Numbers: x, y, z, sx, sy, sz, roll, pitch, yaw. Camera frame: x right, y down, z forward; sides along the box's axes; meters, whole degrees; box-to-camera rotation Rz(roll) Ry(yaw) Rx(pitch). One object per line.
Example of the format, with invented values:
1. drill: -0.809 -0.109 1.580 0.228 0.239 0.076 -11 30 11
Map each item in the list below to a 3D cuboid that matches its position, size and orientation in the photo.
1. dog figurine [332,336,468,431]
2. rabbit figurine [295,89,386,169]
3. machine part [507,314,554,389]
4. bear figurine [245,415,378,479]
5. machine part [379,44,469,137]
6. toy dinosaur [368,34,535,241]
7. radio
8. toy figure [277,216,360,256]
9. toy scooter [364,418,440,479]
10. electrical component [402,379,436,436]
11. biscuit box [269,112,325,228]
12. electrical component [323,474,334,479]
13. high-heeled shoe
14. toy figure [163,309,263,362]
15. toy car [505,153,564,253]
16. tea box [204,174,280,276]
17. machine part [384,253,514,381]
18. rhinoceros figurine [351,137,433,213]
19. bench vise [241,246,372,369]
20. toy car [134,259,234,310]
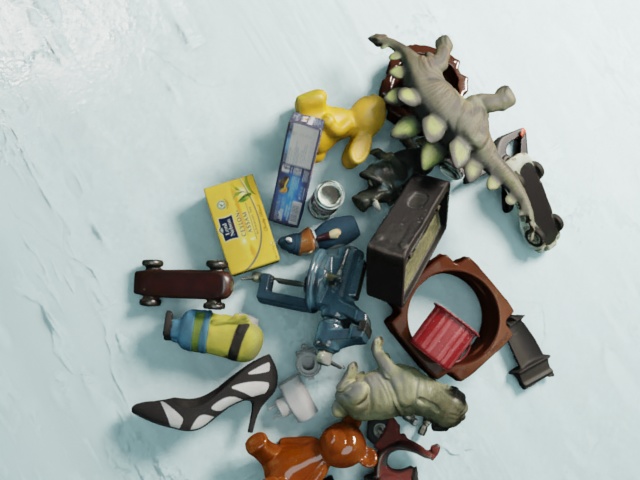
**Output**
1. dog figurine: 0.135 0.285 0.926 0.191 0.121 0.172 35 82 35
2. rabbit figurine: 0.047 -0.217 1.016 0.173 0.122 0.162 -16 90 -7
3. machine part: 0.393 0.213 1.039 0.084 0.039 0.139 -23 88 -1
4. bear figurine: -0.010 0.374 0.939 0.196 0.131 0.120 -27 49 5
5. machine part: 0.203 -0.297 1.069 0.179 0.056 0.179 0 83 -4
6. toy dinosaur: 0.242 -0.207 0.958 0.198 0.105 0.471 -40 78 -21
7. radio: 0.159 -0.007 0.948 0.073 0.130 0.229 17 49 22
8. toy figure: -0.002 -0.004 1.015 0.154 0.064 0.058 -18 66 -1
9. toy scooter: 0.147 0.414 0.976 0.135 0.075 0.183 5 81 5
10. electrical component: 0.192 0.306 1.009 0.078 0.045 0.102 34 82 1
11. biscuit box: -0.044 -0.124 0.977 0.059 0.063 0.202 14 120 -1
12. electrical component: -0.013 0.475 0.930 0.115 0.134 0.058 -26 87 -5
13. high-heeled shoe: -0.203 0.264 0.967 0.249 0.086 0.145 10 80 -7
14. toy figure: -0.193 0.172 0.976 0.180 0.082 0.089 5 87 -7
15. toy car: 0.412 -0.071 1.044 0.073 0.056 0.201 -31 104 -24
16. tea box: -0.145 -0.026 1.006 0.098 0.068 0.169 -19 87 -7
17. machine part: 0.238 0.143 1.010 0.201 0.087 0.201 -40 89 -9
18. rhinoceros figurine: 0.140 -0.125 1.032 0.190 0.073 0.112 -34 119 -18
19. bench vise: -0.019 0.109 0.976 0.241 0.128 0.223 9 81 18
20. toy car: -0.249 0.080 0.977 0.202 0.053 0.089 -1 87 20
